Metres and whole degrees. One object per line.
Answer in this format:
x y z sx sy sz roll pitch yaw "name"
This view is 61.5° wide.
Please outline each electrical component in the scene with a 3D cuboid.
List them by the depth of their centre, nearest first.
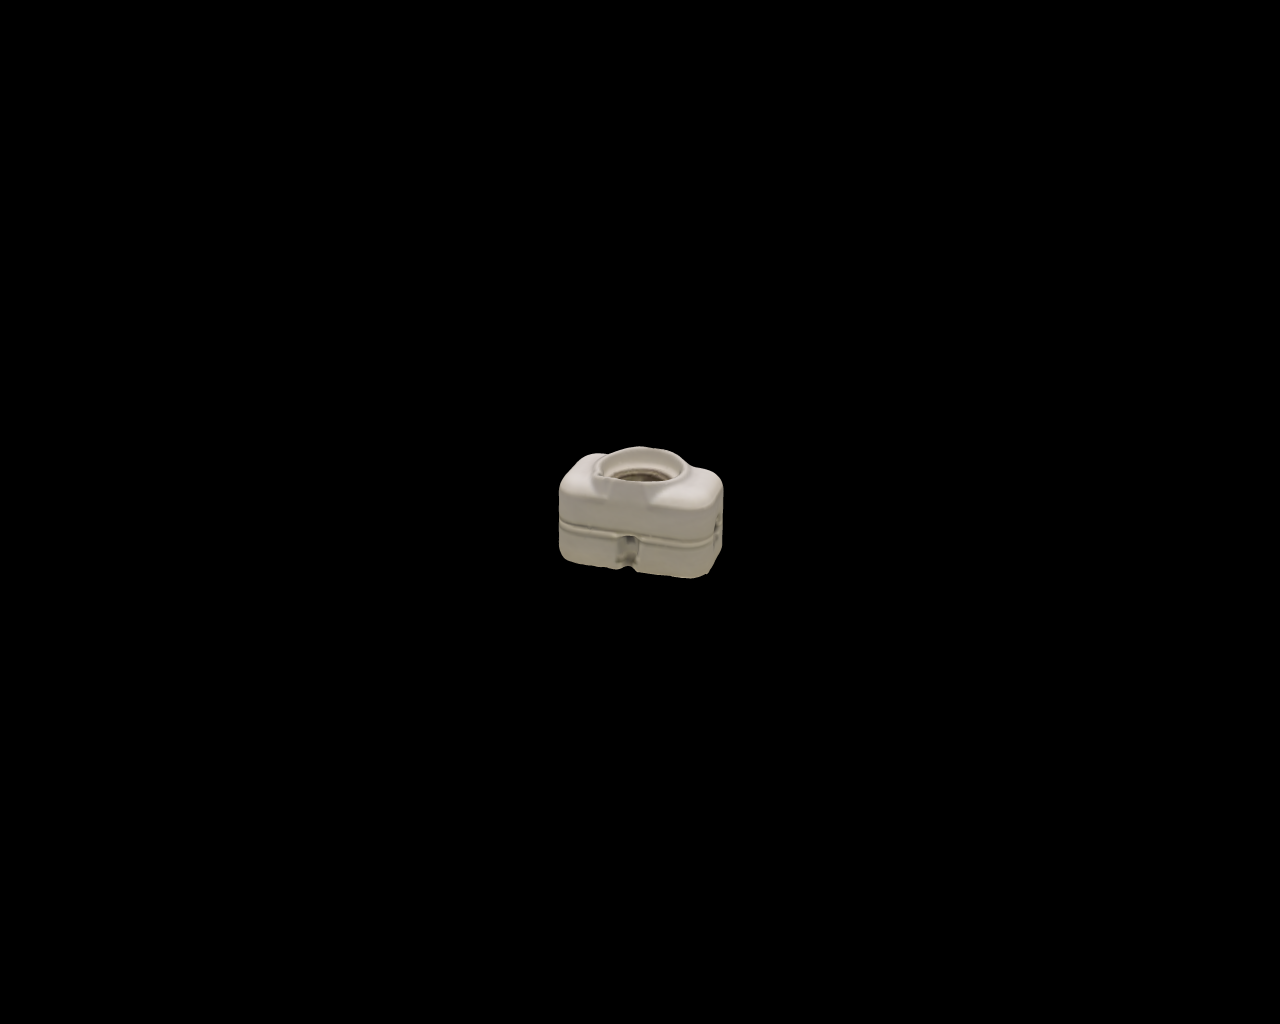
0.001 -0.003 0.650 0.095 0.059 0.054 8 28 16 "electrical component"
